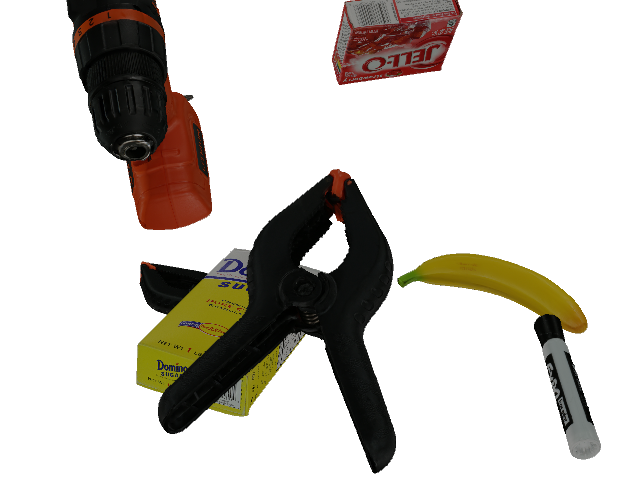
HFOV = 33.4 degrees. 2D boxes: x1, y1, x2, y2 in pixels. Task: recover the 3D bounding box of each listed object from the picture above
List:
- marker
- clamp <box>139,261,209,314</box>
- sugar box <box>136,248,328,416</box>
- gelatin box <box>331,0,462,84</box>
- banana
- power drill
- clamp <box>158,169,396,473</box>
[{"bbox_3d":[0.159,0.091,0.697,0.020,0.020,0.121,0,37,-2],"label":"marker"},{"bbox_3d":[-0.133,0.072,1.187,0.210,0.036,0.164,19,23,28],"label":"clamp"},{"bbox_3d":[-0.066,0.068,0.861,0.093,0.048,0.176,15,31,14],"label":"sugar box"},{"bbox_3d":[0.058,-0.157,0.829,0.089,0.030,0.073,-9,-24,-12],"label":"gelatin box"},{"bbox_3d":[0.182,0.049,1.088,0.198,0.069,0.037,13,-38,26],"label":"banana"},{"bbox_3d":[-0.111,-0.087,0.675,0.057,0.184,0.187,-10,-32,-3],"label":"power drill"},{"bbox_3d":[0.002,0.041,0.557,0.120,0.171,0.039,19,-27,13],"label":"clamp"}]
